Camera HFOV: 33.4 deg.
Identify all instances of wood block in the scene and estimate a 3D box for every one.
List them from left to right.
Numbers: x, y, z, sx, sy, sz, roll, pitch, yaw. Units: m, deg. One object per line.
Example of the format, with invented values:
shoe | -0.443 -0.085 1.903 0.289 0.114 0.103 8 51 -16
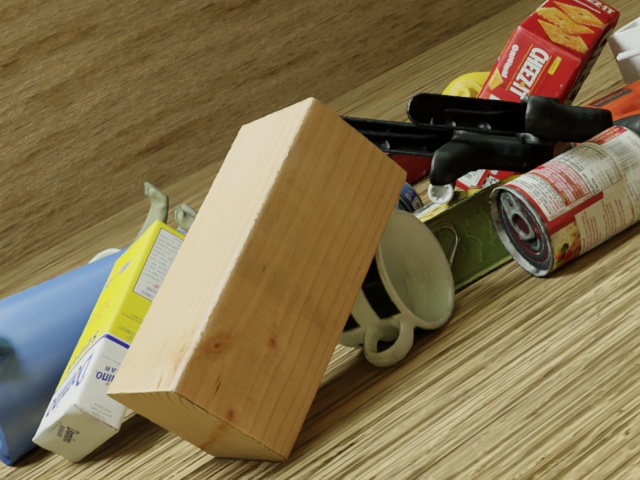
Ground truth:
wood block | -0.036 0.025 0.673 0.091 0.090 0.206 -12 48 53

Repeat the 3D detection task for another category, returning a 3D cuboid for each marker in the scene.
marker | 0.099 -0.047 0.846 0.020 0.020 0.121 -24 6 13

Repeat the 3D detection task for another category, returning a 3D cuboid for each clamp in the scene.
clamp | 0.104 -0.077 0.848 0.209 0.036 0.165 -7 21 -42
clamp | 0.149 -0.088 0.781 0.120 0.039 0.171 16 9 39

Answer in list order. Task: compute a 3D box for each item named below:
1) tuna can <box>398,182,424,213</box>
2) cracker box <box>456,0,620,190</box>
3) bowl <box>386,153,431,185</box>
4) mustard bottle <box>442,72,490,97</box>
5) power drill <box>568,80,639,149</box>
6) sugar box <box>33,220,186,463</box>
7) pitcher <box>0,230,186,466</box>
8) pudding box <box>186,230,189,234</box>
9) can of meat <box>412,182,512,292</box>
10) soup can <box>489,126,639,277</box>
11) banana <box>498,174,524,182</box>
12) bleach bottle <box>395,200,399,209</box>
tuna can | 0.048 -0.014 0.927 0.086 0.086 0.033 -22 12 24
cracker box | 0.207 -0.144 1.032 0.213 0.072 0.164 -42 -18 -57
bowl | 0.084 -0.092 1.309 0.162 0.055 0.162 -25 10 5
mustard bottle | 0.188 -0.162 1.264 0.096 0.058 0.191 -22 -6 18
power drill | 0.301 -0.106 0.850 0.184 0.057 0.188 -26 8 -21
sugar box | -0.159 0.077 0.831 0.093 0.048 0.176 -39 23 48
pitcher | -0.208 0.090 0.963 0.242 0.145 0.149 -28 22 -29
pudding box | -0.060 0.014 0.918 0.090 0.113 0.039 -46 21 62
can of meat | 0.099 -0.001 0.822 0.102 0.057 0.084 -28 8 -15
soup can | 0.177 -0.028 0.732 0.102 0.068 0.069 -28 10 -15
banana | 0.189 -0.041 0.855 0.069 0.037 0.198 -30 11 -17
bleach bottle | -0.041 0.039 0.822 0.250 0.102 0.068 -56 -12 -28
